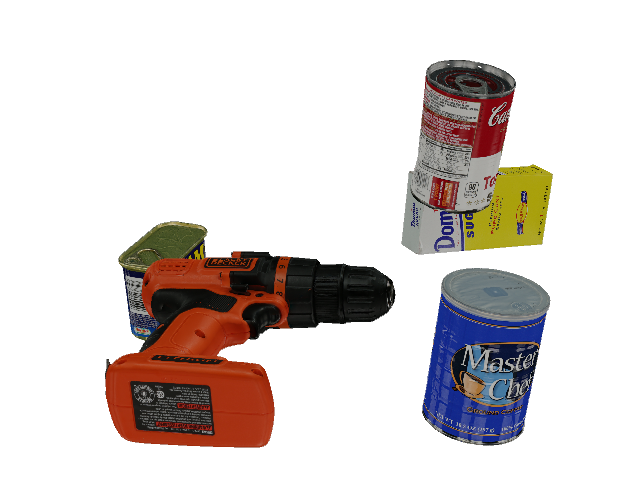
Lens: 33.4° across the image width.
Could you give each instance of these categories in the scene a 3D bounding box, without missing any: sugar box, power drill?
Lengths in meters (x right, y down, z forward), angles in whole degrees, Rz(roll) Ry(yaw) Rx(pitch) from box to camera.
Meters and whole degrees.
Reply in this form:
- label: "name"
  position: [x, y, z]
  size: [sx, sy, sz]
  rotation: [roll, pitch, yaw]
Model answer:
- label: "sugar box"
  position: [0.185, -0.037, 1.256]
  size: [0.176, 0.093, 0.048]
  rotation: [-6, 21, -26]
- label: "power drill"
  position: [-0.049, 0.065, 0.711]
  size: [0.184, 0.057, 0.187]
  rotation: [-1, 22, 11]

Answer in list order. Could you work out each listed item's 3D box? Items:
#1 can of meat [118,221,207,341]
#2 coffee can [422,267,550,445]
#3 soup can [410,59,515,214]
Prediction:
- label: "can of meat"
  position: [-0.149, 0.041, 1.044]
  size: [0.057, 0.084, 0.102]
  rotation: [8, 27, 19]
- label: "coffee can"
  position: [0.158, 0.111, 1.032]
  size: [0.103, 0.140, 0.103]
  rotation: [5, 23, -2]
- label: "soup can"
  position: [0.108, -0.080, 0.827]
  size: [0.068, 0.102, 0.068]
  rotation: [5, 30, -3]
